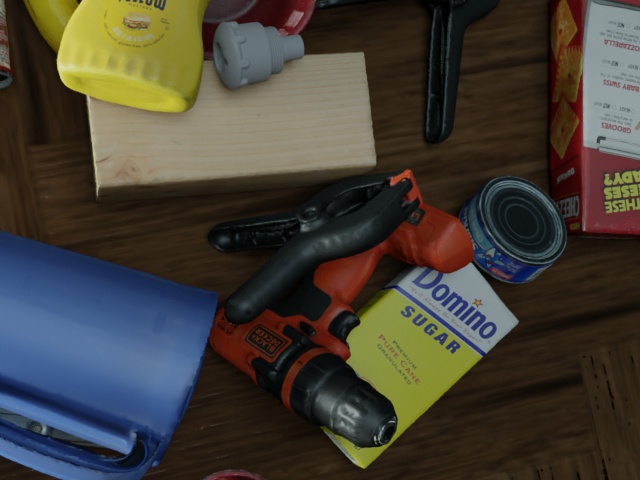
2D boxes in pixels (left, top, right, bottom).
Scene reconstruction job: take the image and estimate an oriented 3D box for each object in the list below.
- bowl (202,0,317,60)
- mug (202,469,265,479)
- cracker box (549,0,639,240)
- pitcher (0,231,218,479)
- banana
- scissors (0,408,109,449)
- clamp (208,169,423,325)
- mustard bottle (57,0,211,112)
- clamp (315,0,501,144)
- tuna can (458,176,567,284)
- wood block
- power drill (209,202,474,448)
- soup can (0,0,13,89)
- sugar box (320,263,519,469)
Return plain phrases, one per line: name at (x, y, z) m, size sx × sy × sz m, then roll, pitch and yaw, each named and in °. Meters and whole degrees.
bowl at (-0.079, -0.215, 0.832) m, size 0.162 × 0.055 × 0.162 m, roll -3°, pitch 102°, yaw -15°
mug at (-0.059, 0.234, 0.793) m, size 0.093 × 0.082 × 0.117 m, roll 1°, pitch 84°, yaw -13°
cracker box at (0.282, -0.107, 0.909) m, size 0.164 × 0.072 × 0.214 m, roll 2°, pitch 85°, yaw -12°
pitcher at (-0.203, 0.069, 0.744) m, size 0.242 × 0.149 × 0.145 m, roll 19°, pitch 87°, yaw -9°
banana at (-0.201, -0.202, 0.827) m, size 0.069 × 0.037 × 0.198 m, roll -28°, pitch 92°, yaw -29°
scissors at (-0.221, 0.123, 0.800) m, size 0.201 × 0.016 × 0.096 m, roll -5°, pitch 86°, yaw -13°
clamp at (-0.005, 0.001, 0.789) m, size 0.171 × 0.120 × 0.039 m, roll -22°, pitch 129°, yaw 11°
mustard bottle at (-0.115, -0.190, 0.748) m, size 0.096 × 0.058 × 0.191 m, roll 11°, pitch 75°, yaw -2°
clamp at (0.105, -0.196, 0.884) m, size 0.209 × 0.036 × 0.164 m, roll -48°, pitch 117°, yaw -22°
tuna can at (0.158, -0.009, 0.872) m, size 0.086 × 0.034 × 0.086 m, roll 12°, pitch 57°, yaw -20°
wood block at (-0.071, -0.085, 0.816) m, size 0.206 × 0.090 × 0.091 m, roll -6°, pitch 86°, yaw -13°
power drill at (0.029, 0.051, 0.797) m, size 0.187 × 0.185 × 0.057 m, roll -45°, pitch 138°, yaw -19°
soup can at (-0.265, -0.166, 0.791) m, size 0.068 × 0.069 × 0.102 m, roll -3°, pitch 85°, yaw -13°
sugar box at (0.065, 0.089, 0.853) m, size 0.176 × 0.048 × 0.093 m, roll -41°, pitch 94°, yaw -12°
